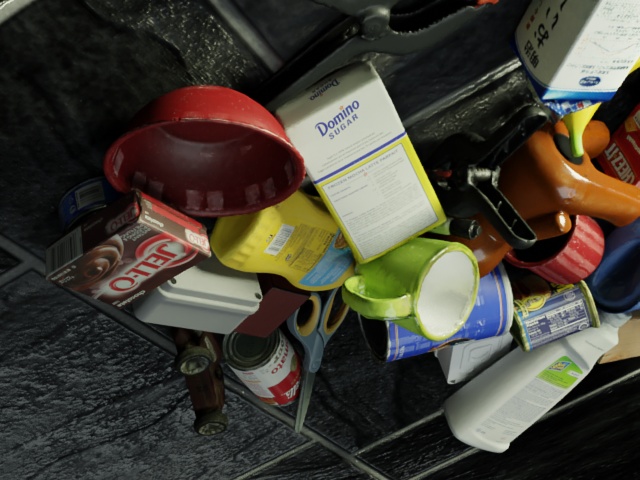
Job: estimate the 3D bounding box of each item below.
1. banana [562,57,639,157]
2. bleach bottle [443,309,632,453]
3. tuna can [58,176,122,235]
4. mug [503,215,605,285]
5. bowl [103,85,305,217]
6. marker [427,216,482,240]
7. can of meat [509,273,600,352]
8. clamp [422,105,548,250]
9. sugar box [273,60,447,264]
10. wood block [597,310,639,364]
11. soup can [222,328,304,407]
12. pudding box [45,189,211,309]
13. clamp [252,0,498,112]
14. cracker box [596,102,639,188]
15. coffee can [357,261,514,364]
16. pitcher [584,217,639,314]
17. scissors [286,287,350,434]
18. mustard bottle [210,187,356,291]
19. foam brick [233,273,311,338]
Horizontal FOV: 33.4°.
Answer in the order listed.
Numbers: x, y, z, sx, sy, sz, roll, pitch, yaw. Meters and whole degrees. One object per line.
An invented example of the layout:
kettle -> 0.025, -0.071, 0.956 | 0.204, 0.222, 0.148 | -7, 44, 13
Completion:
banana -> 0.284, -0.159, 0.942 | 0.198, 0.069, 0.037 | -39, 176, 13
bleach bottle -> 0.263, 0.153, 1.248 | 0.102, 0.068, 0.251 | 21, 127, -37
tuna can -> -0.185, -0.017, 0.939 | 0.086, 0.034, 0.086 | -12, 144, -9
mug -> 0.247, -0.013, 1.103 | 0.081, 0.093, 0.117 | 28, 91, -45
bowl -> -0.092, -0.077, 0.861 | 0.162, 0.055, 0.162 | -1, 155, -1
marker -> 0.098, -0.017, 1.018 | 0.121, 0.020, 0.020 | 11, 161, 34
can of meat -> 0.243, 0.072, 1.159 | 0.084, 0.102, 0.057 | -21, 108, 0
clamp -> 0.146, -0.067, 0.955 | 0.039, 0.172, 0.120 | 9, 99, -30
sugar box -> 0.038, -0.065, 0.934 | 0.093, 0.048, 0.176 | -28, 128, 3
wood block -> 0.425, 0.074, 1.295 | 0.206, 0.090, 0.091 | -9, 143, -13
soup can -> -0.059, 0.132, 1.169 | 0.068, 0.068, 0.102 | -23, 144, 6
pudding box -> -0.164, 0.010, 0.911 | 0.114, 0.039, 0.089 | -27, 145, 26
clamp -> 0.033, -0.169, 0.833 | 0.209, 0.036, 0.165 | -8, 146, -10
cracker box -> 0.400, -0.122, 1.035 | 0.164, 0.072, 0.214 | 3, 140, -27
coffee can -> 0.119, 0.066, 1.127 | 0.140, 0.103, 0.103 | -12, 144, -13
pitcher -> 0.399, 0.008, 1.177 | 0.242, 0.149, 0.145 | -2, 127, -27
scissors -> -0.019, 0.125, 1.141 | 0.096, 0.016, 0.202 | 5, 112, -49
mustard bottle -> -0.007, 0.001, 1.022 | 0.191, 0.058, 0.096 | 20, 110, -42
foam brick -> -0.057, 0.055, 1.079 | 0.051, 0.053, 0.078 | 17, 132, -40
